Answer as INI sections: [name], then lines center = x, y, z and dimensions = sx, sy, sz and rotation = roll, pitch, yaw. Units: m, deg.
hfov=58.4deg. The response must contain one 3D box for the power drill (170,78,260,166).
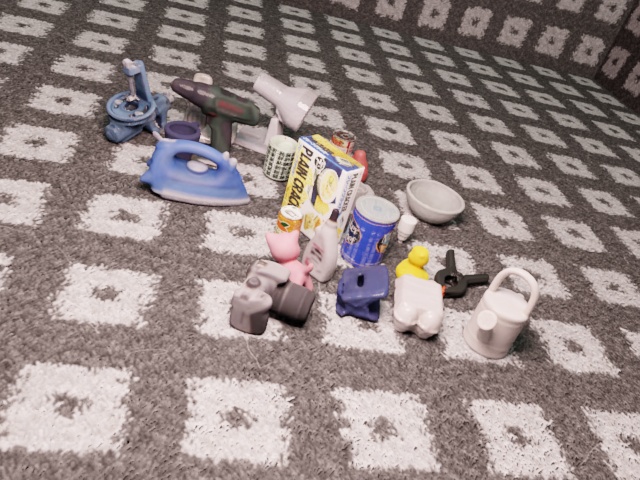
[power drill]
center = -0.275, -0.298, 1.470
dimensions = 0.230, 0.208, 0.075
rotation = 5, 36, -17

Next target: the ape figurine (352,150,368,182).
[ape figurine]
center = 0.107, -0.215, 1.629
dimensions = 0.078, 0.092, 0.076
rotation = -4, 40, -28

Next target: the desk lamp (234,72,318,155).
[desk lamp]
center = -0.124, -0.347, 1.601
dimensions = 0.203, 0.213, 0.118
rotation = 20, 34, 3

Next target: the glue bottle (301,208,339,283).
[glue bottle]
center = 0.011, 0.004, 1.208
dimensions = 0.078, 0.173, 0.037
rotation = 37, 39, 26

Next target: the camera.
[camera]
center = -0.083, 0.108, 1.086
dimensions = 0.136, 0.101, 0.143
rotation = 21, 34, 5

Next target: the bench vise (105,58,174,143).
[bench vise]
center = -0.467, -0.374, 1.479
dimensions = 0.121, 0.220, 0.207
rotation = 20, 34, 4

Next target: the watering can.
[watering can]
center = 0.371, 0.144, 1.156
dimensions = 0.100, 0.194, 0.173
rotation = 24, 35, 10

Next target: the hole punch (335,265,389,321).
[hole punch]
center = 0.087, 0.101, 1.180
dimensions = 0.101, 0.091, 0.108
rotation = 14, 34, -5

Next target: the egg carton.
[egg carton]
center = 0.205, 0.137, 1.203
dimensions = 0.107, 0.069, 0.150
rotation = 16, 34, -3

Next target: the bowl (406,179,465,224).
[bowl]
center = 0.305, -0.094, 1.564
dimensions = 0.167, 0.075, 0.167
rotation = 12, 35, -8

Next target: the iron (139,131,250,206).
[iron]
center = -0.281, -0.169, 1.347
dimensions = 0.258, 0.141, 0.118
rotation = 10, 35, -11

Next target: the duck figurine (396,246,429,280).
[duck figurine]
center = 0.220, 0.057, 1.307
dimensions = 0.077, 0.086, 0.104
rotation = 15, 34, -4

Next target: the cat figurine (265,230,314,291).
[cat figurine]
center = -0.060, 0.038, 1.179
dimensions = 0.067, 0.118, 0.127
rotation = -21, 50, -42

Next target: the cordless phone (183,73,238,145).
[cordless phone]
center = -0.292, -0.354, 1.560
dimensions = 0.148, 0.185, 0.094
rotation = 8, 36, -14

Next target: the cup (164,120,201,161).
[cup]
center = -0.349, -0.251, 1.471
dimensions = 0.091, 0.095, 0.118
rotation = 23, 35, 8
